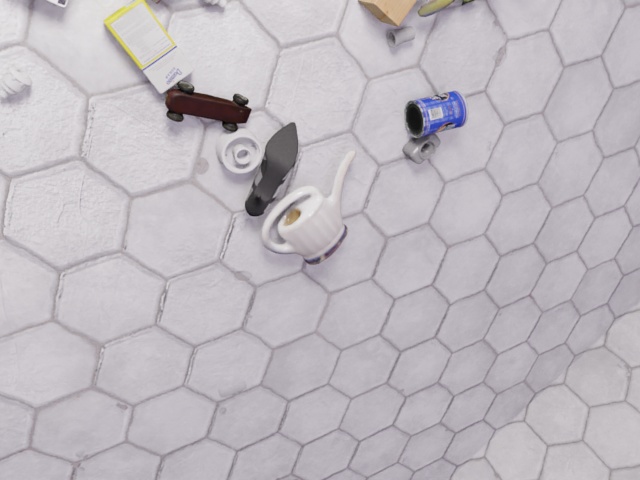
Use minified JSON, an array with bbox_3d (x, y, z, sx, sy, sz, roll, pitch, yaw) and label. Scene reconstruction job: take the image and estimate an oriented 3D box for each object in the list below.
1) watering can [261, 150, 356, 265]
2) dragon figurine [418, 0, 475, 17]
[{"bbox_3d":[0.004,-0.070,1.400,0.348,0.106,0.220,-40,128,0],"label":"watering can"},{"bbox_3d":[0.391,-0.715,1.249,0.413,0.123,0.239,-25,111,-16],"label":"dragon figurine"}]
